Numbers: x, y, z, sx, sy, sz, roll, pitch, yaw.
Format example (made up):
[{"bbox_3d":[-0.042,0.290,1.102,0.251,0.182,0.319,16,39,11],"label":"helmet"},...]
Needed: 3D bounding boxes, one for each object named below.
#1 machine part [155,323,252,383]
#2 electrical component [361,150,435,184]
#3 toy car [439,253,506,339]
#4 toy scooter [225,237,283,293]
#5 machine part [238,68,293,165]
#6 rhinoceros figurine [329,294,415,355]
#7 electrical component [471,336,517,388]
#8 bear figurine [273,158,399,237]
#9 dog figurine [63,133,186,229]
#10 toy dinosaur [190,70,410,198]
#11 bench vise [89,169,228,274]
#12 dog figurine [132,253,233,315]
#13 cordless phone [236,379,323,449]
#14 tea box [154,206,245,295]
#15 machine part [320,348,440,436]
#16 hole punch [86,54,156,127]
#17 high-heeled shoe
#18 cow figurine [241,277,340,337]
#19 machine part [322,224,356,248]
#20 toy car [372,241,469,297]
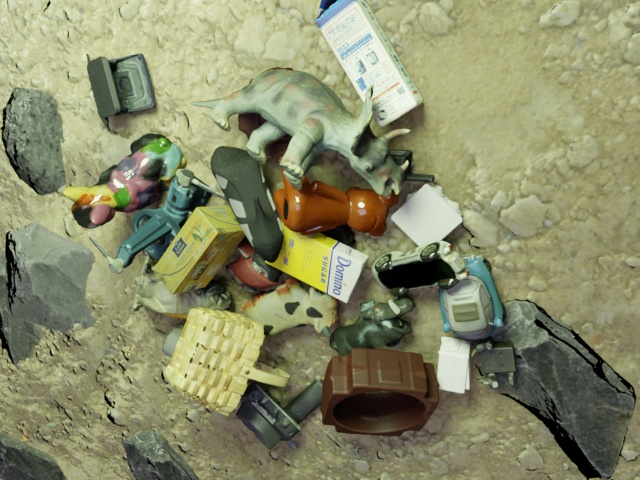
[{"bbox_3d":[-0.255,0.253,1.182,0.243,0.079,0.079,26,114,8],"label":"machine part"},{"bbox_3d":[0.135,-0.125,0.916,0.119,0.075,0.047,7,110,22],"label":"electrical component"},{"bbox_3d":[0.262,0.111,0.937,0.109,0.103,0.161,-8,107,21],"label":"toy car"},{"bbox_3d":[-0.167,0.040,1.079,0.135,0.075,0.184,-42,88,26],"label":"toy scooter"},{"bbox_3d":[-0.063,-0.220,0.964,0.180,0.056,0.179,6,108,18],"label":"machine part"},{"bbox_3d":[0.105,0.170,1.033,0.190,0.073,0.112,-36,86,26],"label":"rhinoceros figurine"},{"bbox_3d":[0.319,0.223,0.986,0.078,0.045,0.102,0,108,21],"label":"electrical component"},{"bbox_3d":[0.028,-0.072,0.954,0.196,0.132,0.120,-5,139,-17],"label":"bear figurine"},{"bbox_3d":[-0.376,-0.106,1.024,0.108,0.219,0.191,46,117,-4],"label":"dog figurine"},{"bbox_3d":[-0.040,-0.205,0.865,0.405,0.131,0.192,38,83,24],"label":"toy dinosaur"},{"bbox_3d":[-0.306,-0.024,1.026,0.129,0.240,0.223,44,132,-3],"label":"bench vise"},{"bbox_3d":[-0.292,0.112,1.149,0.190,0.172,0.121,16,100,-20],"label":"dog figurine"},{"bbox_3d":[-0.076,0.343,1.159,0.146,0.089,0.184,46,105,0],"label":"cordless phone"},{"bbox_3d":[-0.222,0.018,1.006,0.068,0.098,0.169,48,114,17],"label":"tea box"},{"bbox_3d":[0.107,0.286,1.007,0.201,0.087,0.201,5,136,-5],"label":"machine part"},{"bbox_3d":[-0.389,-0.299,1.046,0.116,0.092,0.142,9,117,48],"label":"hole punch"},{"bbox_3d":[-0.134,-0.071,1.000,0.086,0.249,0.145,-22,133,-12],"label":"high-heeled shoe"},{"bbox_3d":[-0.046,0.140,1.065,0.195,0.085,0.127,-25,100,28],"label":"cow figurine"},{"bbox_3d":[-0.002,-0.003,1.027,0.139,0.039,0.084,0,103,21],"label":"machine part"},{"bbox_3d":[0.169,0.050,0.935,0.202,0.056,0.073,-18,113,52],"label":"toy car"}]
